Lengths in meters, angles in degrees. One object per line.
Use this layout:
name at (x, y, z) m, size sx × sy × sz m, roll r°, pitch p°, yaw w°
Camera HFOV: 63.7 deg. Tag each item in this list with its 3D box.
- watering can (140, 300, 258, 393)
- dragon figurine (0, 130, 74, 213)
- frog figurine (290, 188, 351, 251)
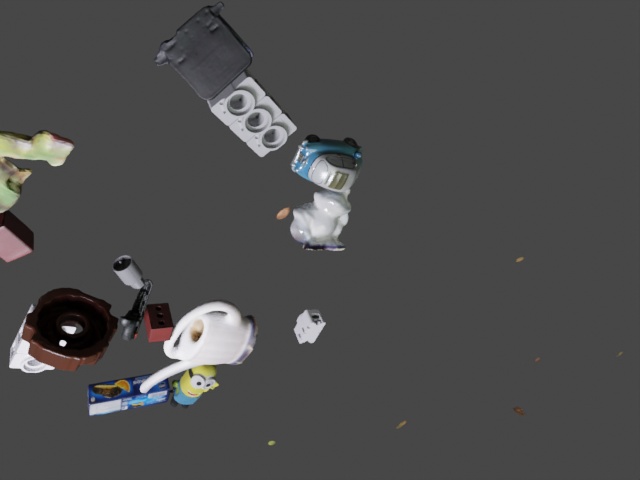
watering can at (-0.299, 0.277, 1.314) m, size 0.223 × 0.106 × 0.342 m, roll 18°, pitch 121°, yaw -39°
dragon figurine at (-0.585, -0.100, 0.804) m, size 0.410 × 0.125 × 0.238 m, roll -21°, pitch 147°, yaw 5°
frog figurine at (0.004, -0.059, 1.174) m, size 0.137 × 0.123 × 0.159 m, roll 6°, pitch 92°, yaw -21°
